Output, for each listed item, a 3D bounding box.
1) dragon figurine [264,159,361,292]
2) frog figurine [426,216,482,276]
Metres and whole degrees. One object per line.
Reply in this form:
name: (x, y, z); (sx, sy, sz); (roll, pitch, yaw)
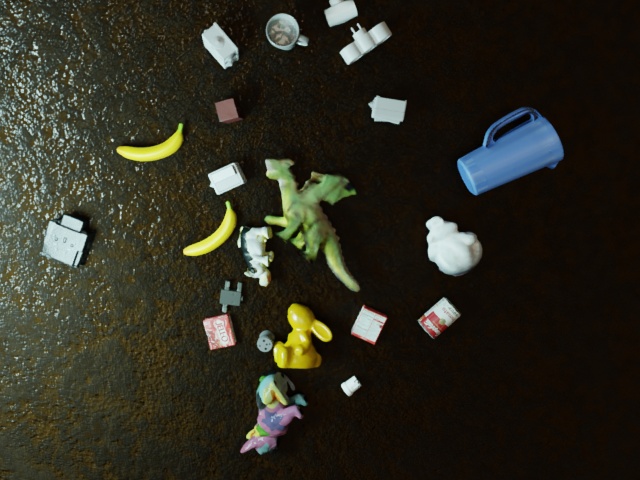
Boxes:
dragon figurine: (0.004, -0.070, 1.385); (0.409, 0.122, 0.243); (37, 89, -5)
frog figurine: (0.353, 0.010, 1.378); (0.136, 0.125, 0.157); (-19, 111, 23)
